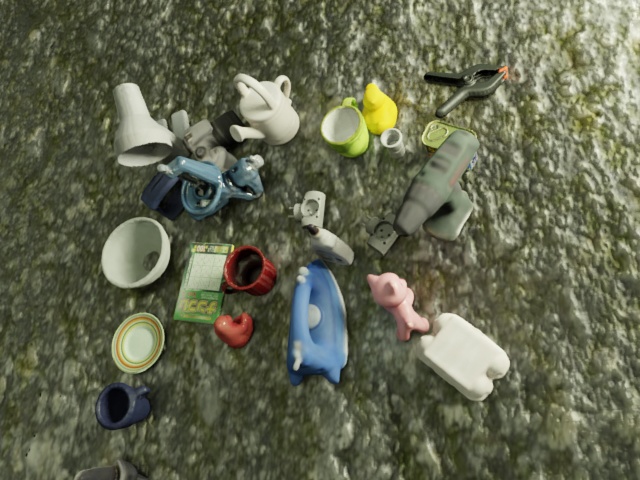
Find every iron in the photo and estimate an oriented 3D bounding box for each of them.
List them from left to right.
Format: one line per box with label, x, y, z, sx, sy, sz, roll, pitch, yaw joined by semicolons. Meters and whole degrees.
iron;-0.022;0.139;1.083;0.118;0.142;0.258;-7;69;17

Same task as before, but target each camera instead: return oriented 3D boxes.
camera;-0.233;-0.229;1.315;0.137;0.101;0.143;-37;63;3

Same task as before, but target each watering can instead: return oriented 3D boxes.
watering can;-0.126;-0.287;1.246;0.100;0.194;0.173;9;74;22

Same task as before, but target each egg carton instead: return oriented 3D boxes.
egg carton;0.249;0.203;1.006;0.150;0.069;0.107;36;86;27

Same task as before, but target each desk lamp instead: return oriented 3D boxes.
desk lamp;-0.389;-0.248;1.312;0.118;0.214;0.203;-21;65;11

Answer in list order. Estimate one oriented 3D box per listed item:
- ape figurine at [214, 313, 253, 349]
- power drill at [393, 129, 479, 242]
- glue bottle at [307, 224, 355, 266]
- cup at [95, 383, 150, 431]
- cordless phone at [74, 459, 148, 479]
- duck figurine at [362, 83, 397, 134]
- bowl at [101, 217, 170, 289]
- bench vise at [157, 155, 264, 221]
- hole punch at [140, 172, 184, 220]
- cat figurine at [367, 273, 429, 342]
ape figurine;-0.181;0.177;1.153;0.077;0.092;0.076;-7;69;17
power drill;0.217;-0.075;1.040;0.075;0.209;0.230;27;81;26
glue bottle;0.010;0.004;1.104;0.078;0.173;0.037;15;76;24
cup;-0.380;0.333;1.164;0.117;0.095;0.091;-33;64;6
cordless phone;-0.419;0.491;1.069;0.094;0.185;0.148;9;74;22
duck figurine;0.120;-0.284;1.220;0.077;0.086;0.104;-14;67;14
bowl;-0.400;0.037;1.290;0.167;0.075;0.167;-6;69;17
bench vise;-0.233;-0.142;1.216;0.207;0.220;0.121;-42;63;1
hole punch;-0.363;-0.114;1.323;0.100;0.091;0.109;34;85;26
cat figurine;0.140;0.114;1.049;0.067;0.118;0.127;-31;64;7
